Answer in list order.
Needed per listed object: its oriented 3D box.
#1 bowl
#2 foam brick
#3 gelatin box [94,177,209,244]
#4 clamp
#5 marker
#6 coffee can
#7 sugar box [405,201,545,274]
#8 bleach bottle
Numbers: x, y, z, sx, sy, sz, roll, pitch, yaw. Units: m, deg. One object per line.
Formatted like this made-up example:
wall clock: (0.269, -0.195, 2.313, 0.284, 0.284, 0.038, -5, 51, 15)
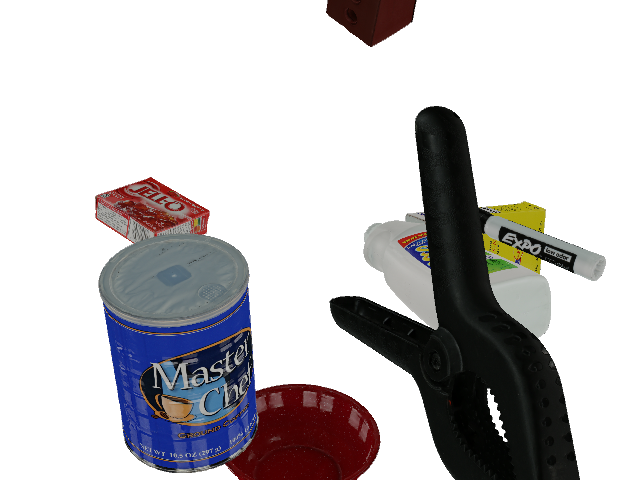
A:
bowl: (-0.022, 0.212, 1.056, 0.162, 0.055, 0.162, 1, 30, 0)
foam brick: (0.043, -0.200, 0.824, 0.051, 0.053, 0.078, -38, -24, -28)
gelatin box: (-0.166, -0.026, 1.049, 0.089, 0.030, 0.073, 30, 35, 31)
clamp: (0.072, 0.047, 0.530, 0.036, 0.165, 0.210, -7, 44, -26)
marker: (0.150, -0.001, 0.777, 0.121, 0.020, 0.020, 25, 16, 37)
coffee can: (-0.099, 0.080, 0.767, 0.103, 0.140, 0.103, -1, 34, 0)
sugar box: (0.181, 0.009, 1.250, 0.175, 0.093, 0.048, -8, 17, -30)
bleach bottle: (0.105, 0.031, 1.008, 0.102, 0.068, 0.251, -14, 21, -22)
